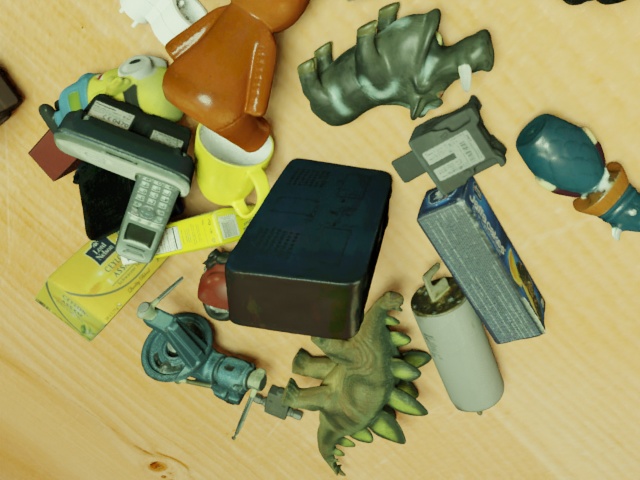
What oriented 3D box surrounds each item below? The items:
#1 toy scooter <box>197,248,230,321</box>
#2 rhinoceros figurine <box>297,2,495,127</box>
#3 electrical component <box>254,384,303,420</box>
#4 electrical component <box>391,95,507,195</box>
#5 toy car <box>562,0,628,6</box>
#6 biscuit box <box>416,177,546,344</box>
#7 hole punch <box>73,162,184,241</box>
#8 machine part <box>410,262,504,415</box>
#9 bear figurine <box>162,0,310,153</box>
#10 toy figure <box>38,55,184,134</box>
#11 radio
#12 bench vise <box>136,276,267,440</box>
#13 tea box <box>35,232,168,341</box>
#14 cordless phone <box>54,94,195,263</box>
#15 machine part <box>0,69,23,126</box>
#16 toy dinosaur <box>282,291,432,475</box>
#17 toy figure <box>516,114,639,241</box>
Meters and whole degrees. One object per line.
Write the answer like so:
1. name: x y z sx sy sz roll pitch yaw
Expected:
1. toy scooter: -0.093 0.049 0.742 0.184 0.075 0.135 5 120 19
2. rhinoceros figurine: 0.070 -0.164 0.524 0.190 0.073 0.112 -13 117 29
3. electrical component: -0.071 0.279 0.929 0.094 0.021 0.063 19 128 10
4. electrical component: 0.127 -0.091 0.569 0.119 0.048 0.074 -23 112 31
5. toy car: 0.185 -0.248 0.402 0.162 0.109 0.102 22 112 -5
6. biscuit box: 0.189 0.025 0.618 0.063 0.059 0.202 -22 113 35
7. hole punch: -0.259 -0.066 0.731 0.142 0.092 0.115 -19 81 36
8. machine part: 0.178 0.136 0.690 0.079 0.079 0.243 -11 120 28
9. bear figurine: -0.072 -0.201 0.535 0.120 0.132 0.195 32 94 4
10. toy figure: -0.246 -0.163 0.650 0.180 0.082 0.089 -14 137 21
11. radio: -0.001 -0.002 0.571 0.131 0.230 0.073 9 127 10
12. bench vise: -0.198 0.173 0.830 0.224 0.129 0.240 21 151 31
13. tea box: -0.300 0.047 0.762 0.098 0.170 0.068 41 130 -12
14. cordless phone: -0.231 -0.057 0.616 0.146 0.089 0.184 20 127 -16
15. machine part: -0.504 -0.146 0.688 0.202 0.201 0.087 -17 118 30
16. toy dinosaur: 0.047 0.227 0.795 0.199 0.105 0.470 23 134 1
17. toy figure: 0.264 -0.062 0.529 0.154 0.058 0.064 36 134 -11
